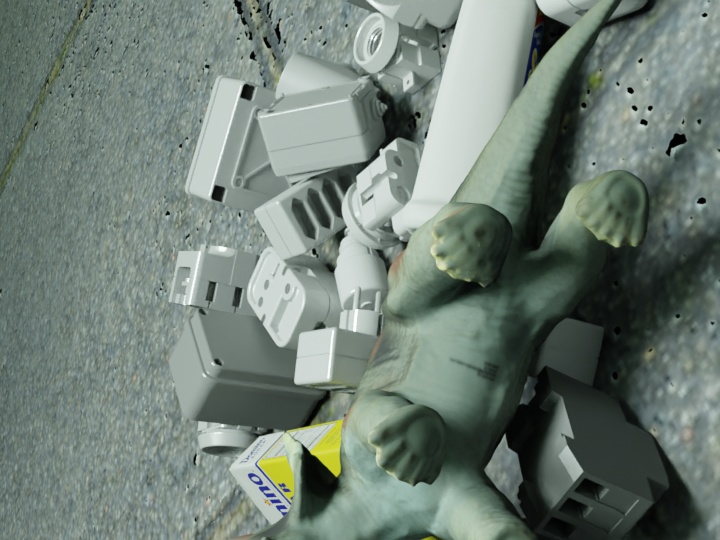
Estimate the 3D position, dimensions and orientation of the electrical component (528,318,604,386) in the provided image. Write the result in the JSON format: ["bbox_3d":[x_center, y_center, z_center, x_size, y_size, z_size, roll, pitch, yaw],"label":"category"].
[{"bbox_3d":[0.106,0.026,0.662,0.083,0.047,0.075,9,86,57],"label":"electrical component"}]

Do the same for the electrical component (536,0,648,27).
[{"bbox_3d":[0.152,-0.207,0.675,0.059,0.054,0.095,-9,70,55],"label":"electrical component"}]

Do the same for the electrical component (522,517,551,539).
[{"bbox_3d":[0.078,0.179,0.618,0.065,0.077,0.047,-55,38,30],"label":"electrical component"}]

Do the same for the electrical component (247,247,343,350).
[{"bbox_3d":[-0.045,0.026,0.881,0.053,0.059,0.095,-65,34,17],"label":"electrical component"}]

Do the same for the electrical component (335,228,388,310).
[{"bbox_3d":[0.000,0.000,0.840,0.040,0.040,0.078,-46,43,38],"label":"electrical component"}]

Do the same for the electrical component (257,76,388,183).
[{"bbox_3d":[-0.022,-0.110,0.846,0.096,0.061,0.061,-8,112,19],"label":"electrical component"}]

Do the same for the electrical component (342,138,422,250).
[{"bbox_3d":[0.023,-0.051,0.809,0.057,0.058,0.078,-37,49,41],"label":"electrical component"}]

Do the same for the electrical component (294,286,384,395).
[{"bbox_3d":[0.003,0.050,0.776,0.047,0.083,0.075,-13,67,54],"label":"electrical component"}]

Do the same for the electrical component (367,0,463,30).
[{"bbox_3d":[0.038,-0.225,0.817,0.059,0.095,0.053,-56,38,28],"label":"electrical component"}]

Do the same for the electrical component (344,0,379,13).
[{"bbox_3d":[0.020,-0.265,0.892,0.062,0.061,0.096,-44,44,40],"label":"electrical component"}]

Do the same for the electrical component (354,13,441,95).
[{"bbox_3d":[0.029,-0.173,0.848,0.048,0.055,0.066,-33,51,47],"label":"electrical component"}]

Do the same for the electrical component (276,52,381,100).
[{"bbox_3d":[-0.022,-0.153,0.908,0.079,0.077,0.043,-57,-9,-61],"label":"electrical component"}]

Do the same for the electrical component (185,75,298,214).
[{"bbox_3d":[-0.084,-0.103,0.946,0.056,0.109,0.108,23,97,55],"label":"electrical component"}]

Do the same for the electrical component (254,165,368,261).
[{"bbox_3d":[-0.047,-0.046,0.882,0.076,0.083,0.047,-16,106,53],"label":"electrical component"}]

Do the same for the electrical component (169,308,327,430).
[{"bbox_3d":[-0.090,0.081,0.879,0.057,0.113,0.078,-60,36,29],"label":"electrical component"}]

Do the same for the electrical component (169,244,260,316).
[{"bbox_3d":[-0.119,0.011,0.970,0.050,0.089,0.055,2,80,57],"label":"electrical component"}]

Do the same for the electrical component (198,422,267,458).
[{"bbox_3d":[-0.111,0.132,0.944,0.078,0.058,0.057,-25,55,50],"label":"electrical component"}]
